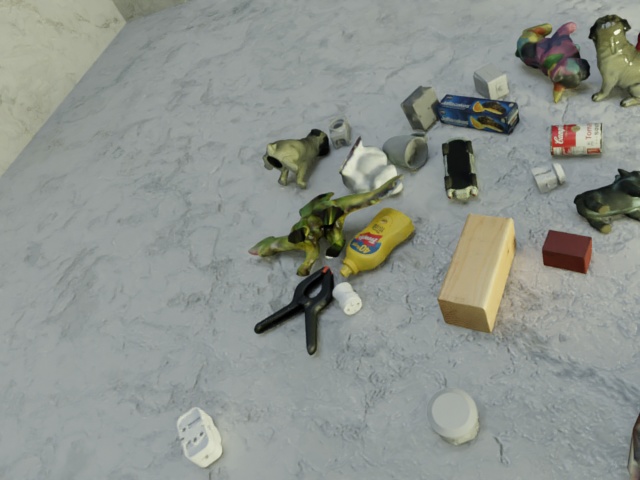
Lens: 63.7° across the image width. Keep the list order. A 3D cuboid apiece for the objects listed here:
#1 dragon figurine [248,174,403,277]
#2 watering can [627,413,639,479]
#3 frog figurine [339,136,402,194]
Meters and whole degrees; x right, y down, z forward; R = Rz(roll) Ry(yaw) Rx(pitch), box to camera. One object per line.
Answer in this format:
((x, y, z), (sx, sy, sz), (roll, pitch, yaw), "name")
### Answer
((0.004, -0.062, 1.229), (0.409, 0.120, 0.247), (-34, 26, 7), "dragon figurine")
((0.549, 0.253, 0.667), (0.226, 0.102, 0.353), (19, 61, 39), "watering can")
((0.136, -0.167, 1.304), (0.160, 0.120, 0.140), (31, 54, 5), "frog figurine")
